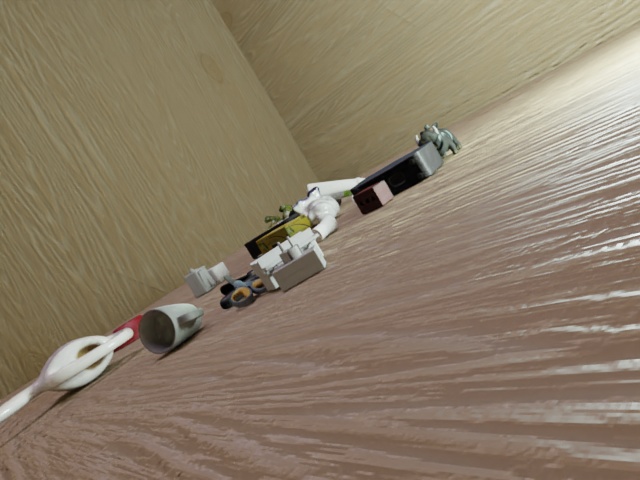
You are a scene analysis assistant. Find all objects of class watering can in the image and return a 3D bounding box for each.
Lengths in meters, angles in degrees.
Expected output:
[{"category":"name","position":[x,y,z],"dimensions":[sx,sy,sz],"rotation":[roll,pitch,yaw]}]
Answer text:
[{"category":"watering can","position":[-0.593,0.305,1.172],"dimensions":[0.352,0.104,0.222],"rotation":[-33,5,-34]}]

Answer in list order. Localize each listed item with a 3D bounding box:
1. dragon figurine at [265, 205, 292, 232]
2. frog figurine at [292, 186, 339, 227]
[{"category":"dragon figurine","position":[-0.129,-0.063,2.095],"dimensions":[0.407,0.121,0.247],"rotation":[-33,16,18]},{"category":"frog figurine","position":[0.005,-0.081,1.600],"dimensions":[0.138,0.120,0.161],"rotation":[-24,37,-25]}]
